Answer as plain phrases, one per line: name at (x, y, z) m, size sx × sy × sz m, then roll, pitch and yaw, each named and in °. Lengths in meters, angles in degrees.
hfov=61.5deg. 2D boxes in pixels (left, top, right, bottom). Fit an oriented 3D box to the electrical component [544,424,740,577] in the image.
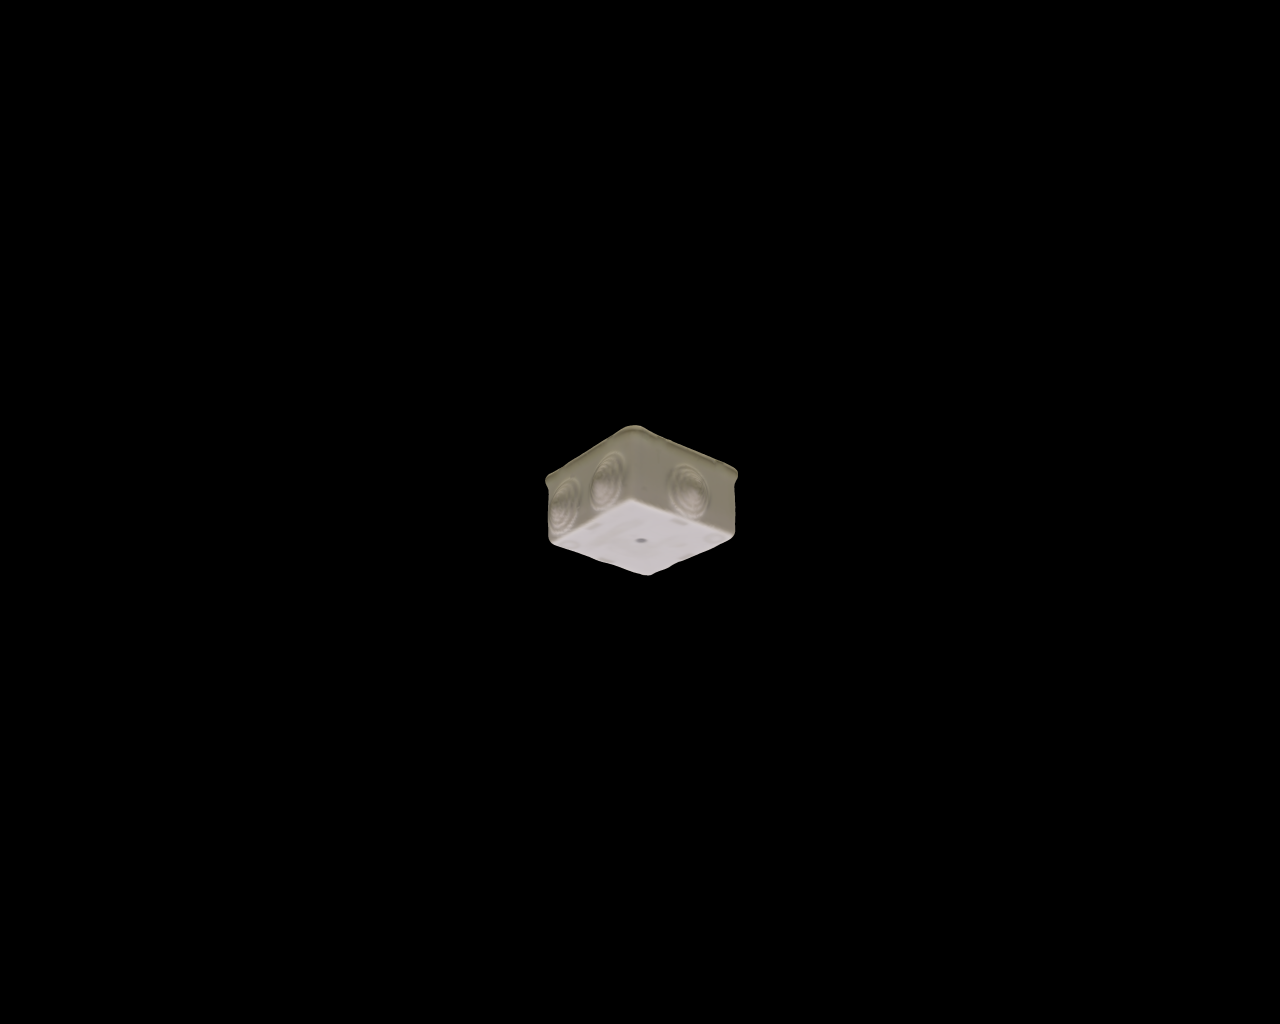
electrical component at (0.001, -0.003, 0.650) m, size 0.100 × 0.048 × 0.099 m, roll 21°, pitch -33°, yaw -36°
